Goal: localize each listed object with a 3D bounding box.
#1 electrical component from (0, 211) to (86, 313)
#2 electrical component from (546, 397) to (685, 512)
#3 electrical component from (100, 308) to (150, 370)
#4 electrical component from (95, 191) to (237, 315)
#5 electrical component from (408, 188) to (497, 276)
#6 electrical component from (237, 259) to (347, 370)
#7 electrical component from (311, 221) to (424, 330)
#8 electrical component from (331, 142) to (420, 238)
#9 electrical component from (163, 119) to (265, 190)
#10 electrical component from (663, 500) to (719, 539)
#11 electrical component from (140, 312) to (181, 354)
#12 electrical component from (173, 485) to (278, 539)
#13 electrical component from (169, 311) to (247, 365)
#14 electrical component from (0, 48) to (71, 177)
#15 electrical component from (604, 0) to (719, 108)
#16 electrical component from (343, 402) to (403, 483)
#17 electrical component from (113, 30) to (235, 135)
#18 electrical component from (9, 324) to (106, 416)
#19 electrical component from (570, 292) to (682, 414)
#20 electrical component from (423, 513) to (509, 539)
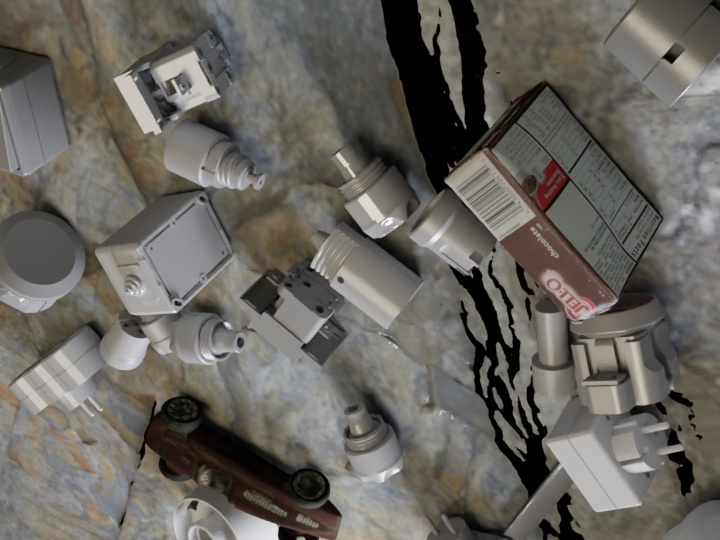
[{"bbox_3d":[-0.281,-0.006,0.922,0.080,0.080,0.051,47,142,-5],"label":"electrical component"},{"bbox_3d":[0.178,0.117,0.715,0.077,0.047,0.065,-24,108,44],"label":"electrical component"},{"bbox_3d":[-0.203,0.059,0.947,0.040,0.040,0.046,39,131,3],"label":"electrical component"},{"bbox_3d":[-0.153,-0.009,0.814,0.061,0.096,0.061,-5,121,38],"label":"electrical component"},{"bbox_3d":[0.061,-0.023,0.694,0.046,0.040,0.040,39,137,-6],"label":"electrical component"},{"bbox_3d":[-0.045,0.030,0.809,0.081,0.042,0.063,40,135,2],"label":"electrical component"},{"bbox_3d":[0.000,0.000,0.752,0.081,0.043,0.043,38,137,4],"label":"electrical component"},{"bbox_3d":[0.006,-0.055,0.704,0.062,0.043,0.043,51,136,-9],"label":"electrical component"},{"bbox_3d":[-0.103,-0.078,0.766,0.078,0.040,0.040,26,134,17],"label":"electrical component"},{"bbox_3d":[0.239,0.198,0.714,0.080,0.080,0.051,37,142,6],"label":"electrical component"},{"bbox_3d":[-0.172,0.039,0.911,0.035,0.035,0.061,-16,111,42],"label":"electrical component"},{"bbox_3d":[-0.131,0.250,1.046,0.099,0.064,0.099,16,118,32],"label":"electrical component"},{"bbox_3d":[-0.123,0.057,0.884,0.062,0.043,0.043,3,125,32],"label":"electrical component"},{"bbox_3d":[-0.276,-0.117,0.842,0.062,0.061,0.096,17,131,24],"label":"electrical component"},{"bbox_3d":[0.157,-0.118,0.541,0.047,0.055,0.055,42,137,5],"label":"electrical component"},{"bbox_3d":[0.007,0.134,0.854,0.043,0.043,0.062,-6,118,38],"label":"electrical component"},{"bbox_3d":[-0.121,-0.128,0.720,0.064,0.081,0.042,-19,113,18],"label":"electrical component"},{"bbox_3d":[-0.275,0.109,1.026,0.073,0.052,0.138,51,136,-9],"label":"electrical component"},{"bbox_3d":[0.161,0.048,0.658,0.058,0.078,0.057,-7,100,38],"label":"electrical component"},{"bbox_3d":[0.080,0.228,0.875,0.077,0.044,0.079,-17,112,42],"label":"electrical component"}]
